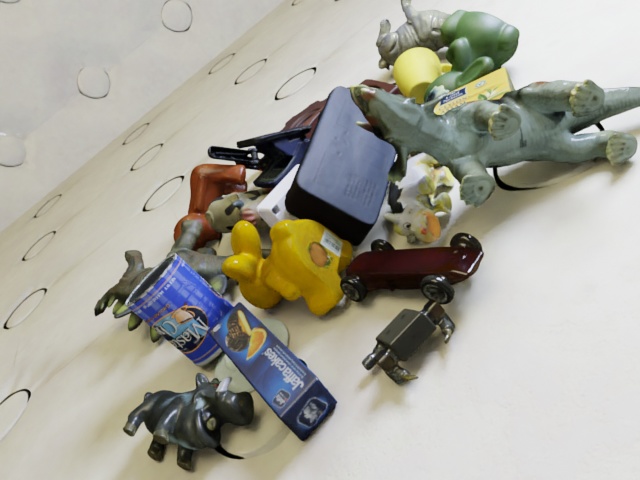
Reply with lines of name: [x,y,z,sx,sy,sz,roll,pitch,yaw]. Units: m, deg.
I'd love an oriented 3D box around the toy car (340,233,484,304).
toy car: [0.110,0.039,0.658,0.202,0.053,0.089,-5,34,49]

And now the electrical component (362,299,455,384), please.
electrical component: [0.098,0.111,0.586,0.102,0.045,0.078,-44,2,-15]

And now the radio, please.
radio: [0.040,-0.118,0.811,0.073,0.131,0.229,125,167,-56]

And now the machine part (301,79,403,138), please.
machine part: [0.061,-0.202,1.005,0.201,0.087,0.201,-41,30,-2]

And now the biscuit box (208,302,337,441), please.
biscuit box: [-0.063,0.153,0.658,0.063,0.059,0.203,-44,39,-12]

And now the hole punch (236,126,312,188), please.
hole punch: [-0.069,-0.147,0.937,0.116,0.092,0.142,-23,12,-22]

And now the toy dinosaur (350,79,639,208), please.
toy dinosaur: [0.234,-0.140,0.660,0.405,0.131,0.192,-9,26,-12]

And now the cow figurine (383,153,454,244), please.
cow figurine: [0.128,-0.052,0.747,0.098,0.068,0.167,-23,30,34]

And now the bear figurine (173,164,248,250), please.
bear figurine: [-0.228,-0.057,1.113,0.132,0.120,0.196,7,70,-3]

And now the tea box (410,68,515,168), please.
tea box: [0.219,-0.182,0.826,0.170,0.068,0.098,-23,34,27]

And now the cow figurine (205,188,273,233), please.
cow figurine: [-0.137,-0.052,0.982,0.195,0.085,0.127,-3,18,43]

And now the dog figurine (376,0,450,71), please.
dog figurine: [0.218,-0.404,1.114,0.191,0.121,0.172,51,124,43]

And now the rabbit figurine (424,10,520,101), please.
rabbit figurine: [0.256,-0.279,0.907,0.170,0.121,0.159,-55,36,8]

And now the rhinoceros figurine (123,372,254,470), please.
rhinoceros figurine: [-0.164,0.227,0.689,0.190,0.073,0.112,-16,27,37]

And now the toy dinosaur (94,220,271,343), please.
toy dinosaur: [-0.243,0.071,0.956,0.472,0.105,0.199,-23,41,22]

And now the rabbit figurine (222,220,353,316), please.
rabbit figurine: [-0.062,0.048,0.761,0.173,0.162,0.122,-34,38,44]

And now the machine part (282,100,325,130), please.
machine part: [-0.020,-0.241,1.173,0.179,0.056,0.179,-29,30,19]
